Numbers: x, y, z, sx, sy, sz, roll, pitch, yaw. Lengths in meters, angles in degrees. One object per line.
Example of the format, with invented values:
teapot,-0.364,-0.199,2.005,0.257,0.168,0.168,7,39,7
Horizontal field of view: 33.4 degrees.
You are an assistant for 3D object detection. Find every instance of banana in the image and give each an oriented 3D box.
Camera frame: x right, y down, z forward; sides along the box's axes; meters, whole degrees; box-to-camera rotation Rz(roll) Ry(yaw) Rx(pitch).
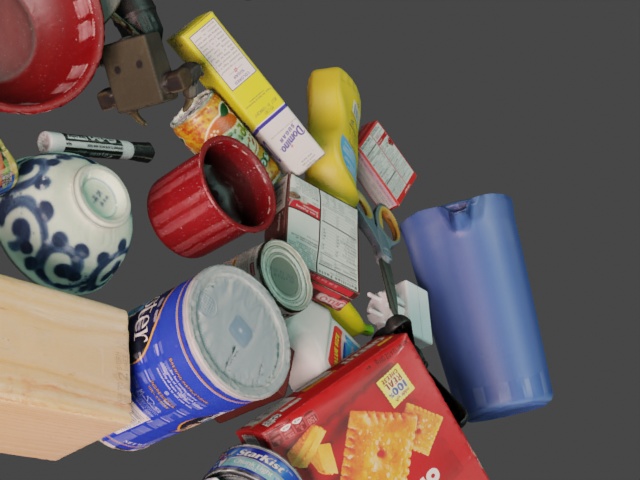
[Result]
banana,-0.009,0.026,1.073,0.198,0.037,0.069,60,11,-7

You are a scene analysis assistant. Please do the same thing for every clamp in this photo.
clamp,0.081,0.114,1.036,0.039,0.172,0.120,-27,102,-12

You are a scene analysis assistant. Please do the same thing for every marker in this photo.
marker,-0.189,-0.079,0.919,0.120,0.020,0.020,0,67,-53

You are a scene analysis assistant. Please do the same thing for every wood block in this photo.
wood block,-0.232,0.076,0.692,0.205,0.091,0.090,22,50,-44

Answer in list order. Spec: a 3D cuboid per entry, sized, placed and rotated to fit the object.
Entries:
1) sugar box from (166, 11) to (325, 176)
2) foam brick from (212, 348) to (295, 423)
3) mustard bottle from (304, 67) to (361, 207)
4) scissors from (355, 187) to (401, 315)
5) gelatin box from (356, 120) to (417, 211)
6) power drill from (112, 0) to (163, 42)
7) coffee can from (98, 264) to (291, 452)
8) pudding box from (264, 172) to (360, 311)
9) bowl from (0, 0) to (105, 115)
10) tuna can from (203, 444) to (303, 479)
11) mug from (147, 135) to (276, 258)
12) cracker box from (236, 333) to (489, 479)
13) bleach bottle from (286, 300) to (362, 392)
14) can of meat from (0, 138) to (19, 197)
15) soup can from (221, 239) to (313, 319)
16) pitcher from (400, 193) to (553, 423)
sugar box,-0.074,-0.141,1.050,0.176,0.048,0.093,53,-8,-16
foam brick,-0.069,0.110,0.895,0.053,0.078,0.051,43,37,-27
mustard bottle,0.013,-0.086,1.143,0.096,0.058,0.191,71,17,-54
scissors,0.055,0.002,1.146,0.096,0.016,0.201,43,23,-13
gelatin box,0.069,-0.087,1.255,0.089,0.030,0.073,53,36,-15
power drill,-0.155,-0.285,1.045,0.187,0.057,0.184,-30,98,-45
coffee can,-0.107,0.091,0.802,0.102,0.141,0.103,31,45,-38
pudding box,-0.007,0.001,1.014,0.090,0.039,0.113,28,44,-27
bowl,-0.253,-0.173,0.842,0.161,0.055,0.162,7,78,-39
tuna can,-0.053,0.206,0.844,0.086,0.086,0.033,57,36,-9
mug,-0.092,-0.033,0.959,0.117,0.082,0.093,8,61,-50
cracker box,0.053,0.213,0.927,0.164,0.072,0.213,-31,93,-23
bleach bottle,0.020,0.144,1.005,0.250,0.068,0.102,50,36,-14
can of meat,-0.276,-0.060,0.759,0.102,0.058,0.083,57,32,-7
soup can,-0.065,0.048,0.921,0.068,0.102,0.068,32,44,-38
pitcher,0.184,0.080,1.219,0.148,0.145,0.243,0,70,-39
